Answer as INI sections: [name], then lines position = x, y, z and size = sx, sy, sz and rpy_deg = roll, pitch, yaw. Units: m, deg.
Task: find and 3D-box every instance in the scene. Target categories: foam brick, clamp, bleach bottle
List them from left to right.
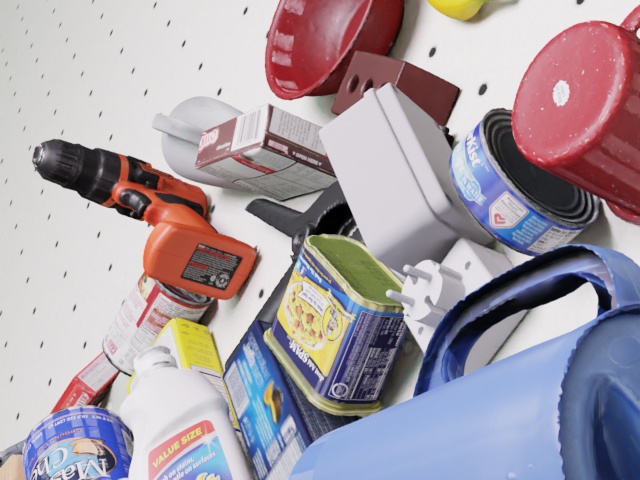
[bleach bottle]
position = -0.091, 0.187, 0.734
size = 0.068, 0.102, 0.251
rpy_deg = 82, 167, -57
[clamp]
position = -0.005, 0.001, 0.829
size = 0.210, 0.036, 0.164
rpy_deg = -36, 43, 40
[foam brick]
position = 0.054, -0.102, 0.783
size = 0.078, 0.051, 0.053
rpy_deg = 30, 98, 60

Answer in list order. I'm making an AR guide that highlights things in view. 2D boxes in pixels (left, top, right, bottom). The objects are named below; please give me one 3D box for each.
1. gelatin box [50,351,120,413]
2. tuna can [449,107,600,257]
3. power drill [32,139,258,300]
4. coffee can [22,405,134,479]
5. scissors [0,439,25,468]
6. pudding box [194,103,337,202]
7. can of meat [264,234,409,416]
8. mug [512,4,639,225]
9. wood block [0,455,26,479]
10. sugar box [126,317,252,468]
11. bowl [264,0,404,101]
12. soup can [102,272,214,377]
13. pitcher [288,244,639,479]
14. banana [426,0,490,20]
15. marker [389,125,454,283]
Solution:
[gelatin box]
position = -0.230, 0.150, 1.068
size = 0.073, 0.030, 0.089
rpy_deg = -52, -1, 27
[tuna can]
position = 0.115, -0.032, 0.607
size = 0.034, 0.086, 0.086
rpy_deg = -47, 36, 36
[power drill]
position = -0.153, -0.024, 0.960
size = 0.188, 0.184, 0.057
rpy_deg = 44, 110, 48
[coffee can]
position = -0.205, 0.229, 0.946
size = 0.103, 0.102, 0.140
rpy_deg = -60, 31, 16
[scissors]
position = -0.299, 0.209, 1.074
size = 0.096, 0.201, 0.016
rpy_deg = -33, 85, 19
[pudding box]
position = -0.037, -0.069, 0.873
size = 0.114, 0.089, 0.039
rpy_deg = -9, 66, 56
[can of meat]
position = 0.014, 0.055, 0.721
size = 0.102, 0.057, 0.084
rpy_deg = 47, 124, 49
[mug]
position = 0.162, -0.074, 0.560
size = 0.117, 0.081, 0.093
rpy_deg = -59, 31, 16
[wood block]
position = -0.272, 0.320, 1.009
size = 0.090, 0.090, 0.206
rpy_deg = -48, 35, 31
[sugar box]
position = -0.114, 0.157, 0.902
size = 0.093, 0.048, 0.176
rpy_deg = -55, 36, 23
[bowl]
position = 0.020, -0.181, 0.884
size = 0.162, 0.055, 0.162
rpy_deg = -36, 43, 43
[soup can]
position = -0.150, 0.073, 0.990
size = 0.102, 0.068, 0.068
rpy_deg = -55, 33, 24
[pitcher]
position = 0.084, 0.115, 0.527
size = 0.149, 0.145, 0.243
rpy_deg = -47, 10, -37
[banana]
position = 0.100, -0.229, 0.809
size = 0.070, 0.037, 0.198
rpy_deg = -27, 49, 25
[marker]
position = 0.070, -0.022, 0.740
size = 0.020, 0.020, 0.121
rpy_deg = 4, 75, 59
